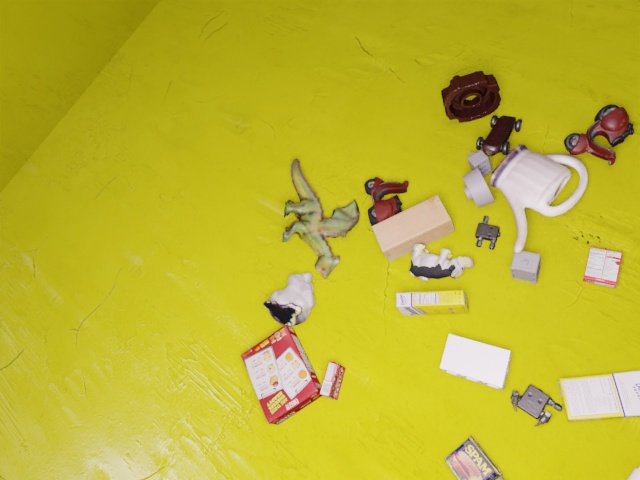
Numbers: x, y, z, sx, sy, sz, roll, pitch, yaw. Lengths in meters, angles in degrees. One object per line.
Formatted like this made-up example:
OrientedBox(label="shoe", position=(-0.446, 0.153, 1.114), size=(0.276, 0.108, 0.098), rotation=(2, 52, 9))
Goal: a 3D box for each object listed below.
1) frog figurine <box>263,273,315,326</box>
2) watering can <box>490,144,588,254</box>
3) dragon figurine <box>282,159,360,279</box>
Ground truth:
OrientedBox(label="frog figurine", position=(-0.078, 0.171, 1.527), size=(0.137, 0.121, 0.163), rotation=(-10, 27, 28))
OrientedBox(label="watering can", position=(0.552, -0.129, 1.371), size=(0.351, 0.101, 0.227), rotation=(-41, 56, -18))
OrientedBox(label="dragon figurine", position=(0.005, -0.082, 1.620), size=(0.243, 0.120, 0.418), rotation=(3, 67, 6))
